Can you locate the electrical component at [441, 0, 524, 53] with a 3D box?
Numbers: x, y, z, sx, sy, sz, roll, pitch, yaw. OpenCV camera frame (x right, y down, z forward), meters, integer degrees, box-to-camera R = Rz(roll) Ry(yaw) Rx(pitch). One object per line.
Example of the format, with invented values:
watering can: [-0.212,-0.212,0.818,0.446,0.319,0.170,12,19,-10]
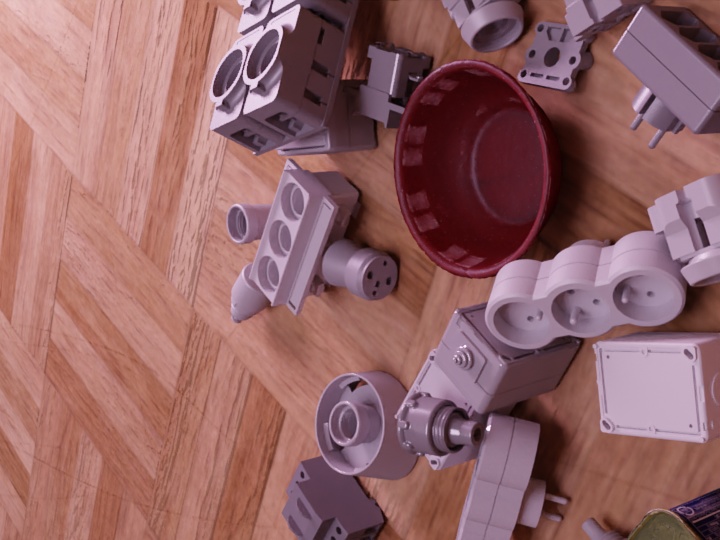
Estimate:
electrical component: [0.093,-0.196,0.800,0.066,0.048,0.055,-44,56,46]

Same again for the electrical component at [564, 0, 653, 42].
electrical component: [0.159,-0.193,0.719,0.066,0.048,0.055,-28,82,50]

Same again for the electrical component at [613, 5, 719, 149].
electrical component: [0.199,-0.112,0.682,0.083,0.047,0.075,55,134,30]

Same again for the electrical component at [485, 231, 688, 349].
electrical component: [0.157,0.004,0.739,0.138,0.073,0.052,-14,123,31]

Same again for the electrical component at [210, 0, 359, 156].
electrical component: [-0.062,-0.203,0.914,0.105,0.060,0.186,-13,59,51]

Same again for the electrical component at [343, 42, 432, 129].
electrical component: [0.028,-0.153,0.892,0.081,0.042,0.063,28,114,45]

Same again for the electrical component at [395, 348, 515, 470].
electrical component: [0.078,0.111,0.860,0.061,0.061,0.096,51,132,32]

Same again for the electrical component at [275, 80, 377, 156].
electrical component: [-0.039,-0.135,0.962,0.096,0.061,0.061,2,98,51]

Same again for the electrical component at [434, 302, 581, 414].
electrical component: [0.102,0.064,0.794,0.061,0.096,0.061,50,135,33]

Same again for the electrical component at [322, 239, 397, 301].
electrical component: [0.000,0.000,0.951,0.055,0.045,0.045,22,114,47]

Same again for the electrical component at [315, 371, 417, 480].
electrical component: [0.008,0.140,0.971,0.099,0.064,0.099,-9,77,45]

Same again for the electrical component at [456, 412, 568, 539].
electrical component: [0.121,0.175,0.826,0.074,0.052,0.138,14,123,6]

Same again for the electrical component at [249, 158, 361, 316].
electrical component: [-0.051,-0.031,0.993,0.078,0.063,0.121,47,130,35]

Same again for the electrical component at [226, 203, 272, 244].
electrical component: [-0.103,-0.047,1.070,0.040,0.046,0.040,12,105,49]

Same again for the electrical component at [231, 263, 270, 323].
electrical component: [-0.113,0.027,1.100,0.040,0.040,0.078,59,137,26]

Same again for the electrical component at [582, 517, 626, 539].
electrical component: [0.183,0.203,0.770,0.061,0.035,0.035,50,132,37]

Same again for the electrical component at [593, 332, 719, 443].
electrical component: [0.200,0.073,0.703,0.096,0.061,0.061,-3,94,51]

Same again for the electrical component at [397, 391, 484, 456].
electrical component: [0.062,0.117,0.797,0.062,0.048,0.048,4,100,41]

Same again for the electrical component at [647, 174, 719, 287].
electrical component: [0.221,-0.024,0.662,0.078,0.058,0.057,-28,72,50]
